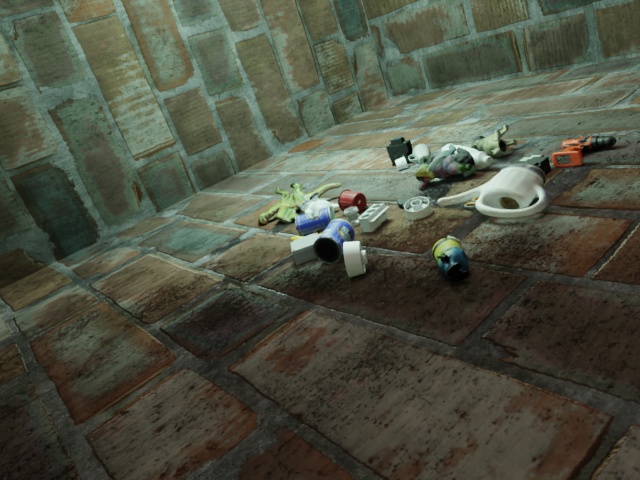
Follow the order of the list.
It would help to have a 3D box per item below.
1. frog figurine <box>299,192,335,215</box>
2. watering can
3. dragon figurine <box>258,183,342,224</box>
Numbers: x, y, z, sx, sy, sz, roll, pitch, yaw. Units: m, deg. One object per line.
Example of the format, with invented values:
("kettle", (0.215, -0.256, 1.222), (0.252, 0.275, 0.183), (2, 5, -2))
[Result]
("frog figurine", (0.006, -0.106, 2.098), (0.161, 0.120, 0.139), (34, 39, 32))
("watering can", (0.567, -0.156, 1.650), (0.349, 0.102, 0.228), (14, 48, 46))
("dragon figurine", (-0.105, -0.151, 2.337), (0.408, 0.120, 0.249), (-13, 38, 23))
